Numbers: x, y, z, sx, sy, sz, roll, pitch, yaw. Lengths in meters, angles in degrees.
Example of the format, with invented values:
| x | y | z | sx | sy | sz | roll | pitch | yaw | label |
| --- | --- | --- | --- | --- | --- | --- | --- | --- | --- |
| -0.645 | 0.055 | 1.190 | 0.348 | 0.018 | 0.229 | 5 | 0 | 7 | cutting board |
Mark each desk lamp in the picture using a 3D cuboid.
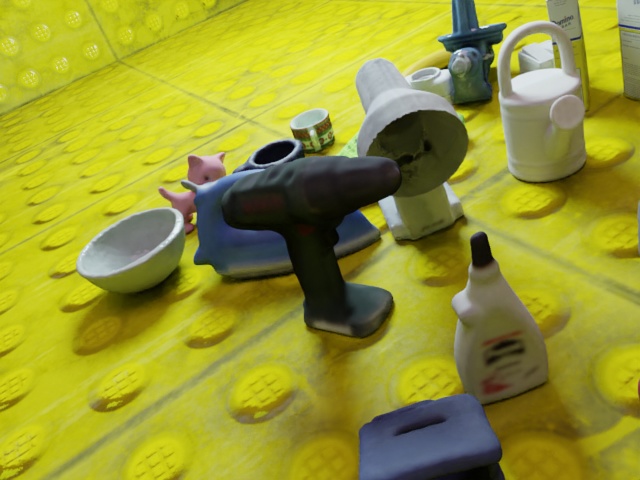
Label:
| x | y | z | sx | sy | sz | roll | pitch | yaw | label |
| --- | --- | --- | --- | --- | --- | --- | --- | --- | --- |
| 0.103 | -0.106 | 0.706 | 0.118 | 0.214 | 0.203 | -20 | 33 | 3 | desk lamp |

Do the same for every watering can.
| x | y | z | sx | sy | sz | roll | pitch | yaw | label |
| --- | --- | --- | --- | --- | --- | --- | --- | --- | --- |
| 0.284 | -0.177 | 0.725 | 0.101 | 0.194 | 0.172 | -29 | 33 | -11 | watering can |

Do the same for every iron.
| x | y | z | sx | sy | sz | roll | pitch | yaw | label |
| --- | --- | --- | --- | --- | --- | --- | --- | --- | --- |
| -0.059 | -0.041 | 0.771 | 0.257 | 0.142 | 0.118 | -9 | 35 | 18 | iron |

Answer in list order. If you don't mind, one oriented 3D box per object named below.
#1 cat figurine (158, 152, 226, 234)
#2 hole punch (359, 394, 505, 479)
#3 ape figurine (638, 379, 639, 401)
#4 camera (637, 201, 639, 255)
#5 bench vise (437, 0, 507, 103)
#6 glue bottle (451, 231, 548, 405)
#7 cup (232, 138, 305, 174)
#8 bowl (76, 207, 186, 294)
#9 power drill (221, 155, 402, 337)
| x | y | z | sx | sy | sz | roll | pitch | yaw | label |
| --- | --- | --- | --- | --- | --- | --- | --- | --- | --- |
| -0.202 | -0.089 | 0.944 | 0.128 | 0.118 | 0.067 | -24 | 33 | -4 | cat figurine |
| 0.081 | 0.164 | 0.441 | 0.108 | 0.091 | 0.101 | -18 | 33 | 5 | hole punch |
| 0.271 | 0.105 | 0.416 | 0.078 | 0.092 | 0.076 | -21 | 33 | 1 | ape figurine |
| 0.381 | -0.007 | 0.508 | 0.143 | 0.101 | 0.136 | -16 | 33 | 9 | camera |
| 0.264 | -0.363 | 0.982 | 0.121 | 0.220 | 0.207 | -14 | 34 | 12 | bench vise |
| 0.143 | 0.063 | 0.475 | 0.078 | 0.173 | 0.037 | -22 | 33 | -1 | glue bottle |
| -0.069 | -0.093 | 0.895 | 0.118 | 0.095 | 0.091 | -22 | 33 | 0 | cup |
| -0.267 | 0.027 | 0.853 | 0.167 | 0.075 | 0.167 | -15 | 33 | 10 | bowl |
| 0.006 | 0.002 | 0.609 | 0.228 | 0.209 | 0.076 | 6 | 42 | 35 | power drill |
